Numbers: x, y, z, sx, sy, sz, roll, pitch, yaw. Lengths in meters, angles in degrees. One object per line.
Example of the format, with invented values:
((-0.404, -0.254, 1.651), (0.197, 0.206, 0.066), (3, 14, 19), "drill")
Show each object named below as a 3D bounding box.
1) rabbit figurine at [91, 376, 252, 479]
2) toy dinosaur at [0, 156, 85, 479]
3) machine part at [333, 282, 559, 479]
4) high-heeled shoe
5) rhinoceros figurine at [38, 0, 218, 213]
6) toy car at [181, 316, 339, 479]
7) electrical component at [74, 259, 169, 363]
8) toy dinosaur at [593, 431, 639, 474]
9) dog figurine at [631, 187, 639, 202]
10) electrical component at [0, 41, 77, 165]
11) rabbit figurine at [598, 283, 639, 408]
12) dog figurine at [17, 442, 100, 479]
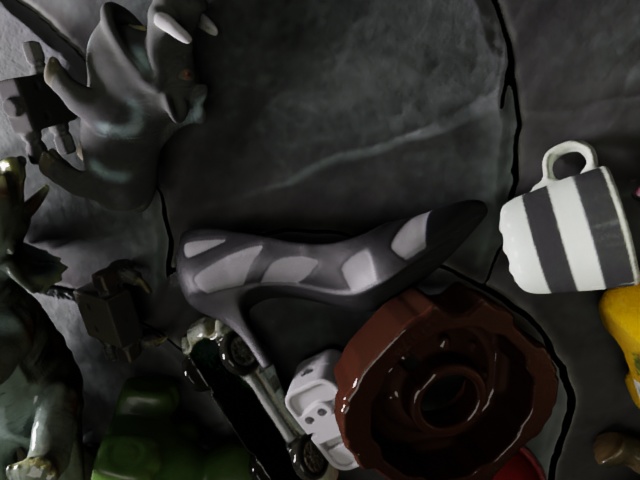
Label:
((-0.134, 0.240, 0.534), (0.170, 0.121, 0.159), (15, 108, -11), "rabbit figurine")
((-0.275, 0.121, 0.488), (0.131, 0.192, 0.404), (-3, 121, 2), "toy dinosaur")
((0.097, 0.121, 0.433), (0.179, 0.056, 0.179), (-4, 107, -13), "machine part")
((-0.001, -0.001, 0.449), (0.249, 0.086, 0.145), (-33, 70, 3), "high-heeled shoe")
((-0.144, -0.107, 0.415), (0.112, 0.073, 0.190), (27, 115, 1), "rhinoceros figurine")
((-0.058, 0.158, 0.506), (0.073, 0.056, 0.201), (-30, 94, 34), "toy car")
((-0.191, 0.070, 0.515), (0.078, 0.045, 0.102), (1, 112, 42), "electrical component")
((0.401, 0.184, 0.412), (0.471, 0.105, 0.198), (-35, 109, 31), "toy dinosaur")
((0.308, -0.069, 0.321), (0.219, 0.108, 0.191), (-13, 80, 32), "dog figurine")
((-0.229, -0.111, 0.435), (0.021, 0.063, 0.093), (-5, 109, 14), "electrical component")
((0.312, 0.067, 0.367), (0.173, 0.162, 0.121), (-22, 95, 1), "rabbit figurine")
((-0.329, 0.227, 0.541), (0.190, 0.172, 0.121), (45, 124, 0), "dog figurine")
